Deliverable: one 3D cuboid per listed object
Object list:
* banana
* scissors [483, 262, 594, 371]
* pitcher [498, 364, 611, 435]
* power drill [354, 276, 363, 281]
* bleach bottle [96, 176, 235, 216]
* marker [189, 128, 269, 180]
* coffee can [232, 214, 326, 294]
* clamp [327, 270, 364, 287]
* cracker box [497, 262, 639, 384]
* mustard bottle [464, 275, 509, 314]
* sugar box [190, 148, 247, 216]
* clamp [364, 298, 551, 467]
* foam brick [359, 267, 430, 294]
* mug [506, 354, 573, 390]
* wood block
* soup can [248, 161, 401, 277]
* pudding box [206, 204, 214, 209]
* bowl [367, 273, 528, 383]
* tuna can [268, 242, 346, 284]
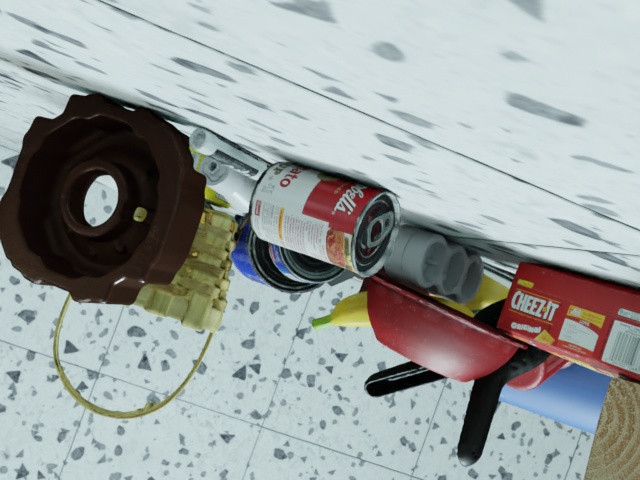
[{"bbox_3d":[0.093,0.076,1.077,0.197,0.037,0.070,8,161,-24],"label":"banana"},{"bbox_3d":[0.240,0.082,1.098,0.202,0.016,0.096,18,134,10],"label":"scissors"},{"bbox_3d":[0.343,0.176,1.345,0.243,0.145,0.149,14,160,26],"label":"pitcher"},{"bbox_3d":[0.108,0.041,1.318,0.188,0.057,0.184,21,177,18],"label":"power drill"},{"bbox_3d":[-0.196,-0.065,1.371,0.251,0.068,0.102,23,177,-3],"label":"bleach bottle"},{"bbox_3d":[-0.067,-0.066,0.895,0.020,0.020,0.121,18,176,33],"label":"marker"},{"bbox_3d":[-0.042,0.004,1.175,0.102,0.103,0.140,21,177,-14],"label":"coffee can"},{"bbox_3d":[0.046,0.026,1.203,0.120,0.039,0.171,7,152,20],"label":"clamp"},{"bbox_3d":[0.284,0.092,0.925,0.213,0.072,0.164,22,178,-41],"label":"cracker box"},{"bbox_3d":[0.202,0.069,1.160,0.191,0.058,0.096,21,173,-3],"label":"mustard bottle"},{"bbox_3d":[-0.132,-0.067,1.068,0.093,0.048,0.176,20,-179,13],"label":"sugar box"},{"bbox_3d":[0.161,0.119,1.016,0.165,0.210,0.036,42,164,55],"label":"clamp"},{"bbox_3d":[0.086,0.034,1.120,0.052,0.078,0.051,24,177,-40],"label":"foam brick"},{"bbox_3d":[0.244,0.114,1.255,0.093,0.117,0.081,-15,-171,46],"label":"mug"},{"bbox_3d":[0.271,0.171,0.852,0.091,0.090,0.206,14,174,20],"label":"wood block"},{"bbox_3d":[0.003,-0.018,0.838,0.102,0.068,0.068,19,177,30],"label":"soup can"},{"bbox_3d":[-0.154,-0.046,1.216,0.113,0.039,0.090,51,176,-10],"label":"pudding box"},{"bbox_3d":[0.103,0.084,0.965,0.162,0.055,0.162,25,-178,-1],"label":"bowl"},{"bbox_3d":[-0.007,0.001,1.073,0.086,0.086,0.034,21,175,-19],"label":"tuna can"}]
